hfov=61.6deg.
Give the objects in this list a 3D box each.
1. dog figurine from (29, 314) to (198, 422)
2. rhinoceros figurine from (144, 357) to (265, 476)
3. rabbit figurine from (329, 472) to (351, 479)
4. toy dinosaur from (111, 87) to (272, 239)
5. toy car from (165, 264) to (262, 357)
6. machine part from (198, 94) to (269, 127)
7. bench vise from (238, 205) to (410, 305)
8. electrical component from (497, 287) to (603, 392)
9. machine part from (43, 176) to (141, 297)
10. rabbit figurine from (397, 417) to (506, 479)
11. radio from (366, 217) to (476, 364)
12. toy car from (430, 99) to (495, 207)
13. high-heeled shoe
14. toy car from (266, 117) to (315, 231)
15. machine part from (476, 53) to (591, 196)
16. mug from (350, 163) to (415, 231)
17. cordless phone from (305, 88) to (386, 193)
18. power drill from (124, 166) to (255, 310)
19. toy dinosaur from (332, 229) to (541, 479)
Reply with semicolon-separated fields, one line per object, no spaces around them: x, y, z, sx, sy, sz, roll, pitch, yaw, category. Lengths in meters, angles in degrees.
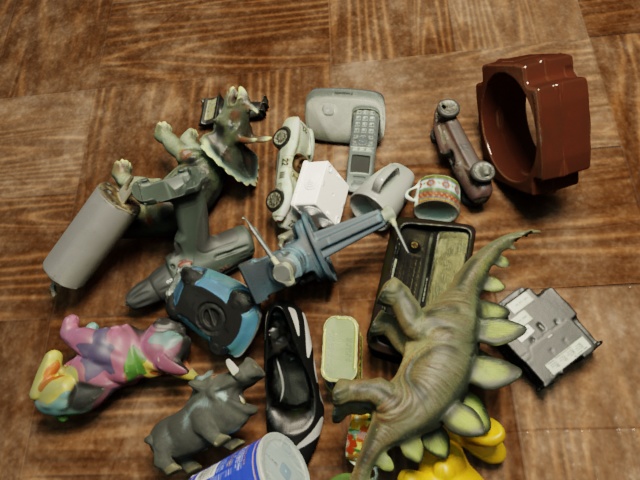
-0.299;0.200;0.823;0.219;0.108;0.191;13;67;11;dog figurine
-0.153;0.242;0.747;0.190;0.073;0.112;-39;59;4;rhinoceros figurine
0.015;0.383;0.693;0.170;0.121;0.159;19;65;31;rabbit figurine
-0.250;-0.086;0.943;0.192;0.131;0.405;37;83;20;toy dinosaur
-0.156;0.102;0.846;0.162;0.103;0.109;30;106;12;toy car
-0.168;-0.253;1.048;0.139;0.039;0.084;-5;56;8;machine part
0.003;0.007;0.802;0.241;0.223;0.129;-24;82;4;bench vise
0.321;0.136;0.791;0.115;0.058;0.134;-32;65;-9;electrical component
-0.368;-0.006;0.866;0.079;0.079;0.243;47;105;23;machine part
0.167;0.282;0.718;0.162;0.121;0.173;-17;45;7;rabbit figurine
0.155;0.081;0.829;0.131;0.073;0.229;11;67;12;radio
0.234;-0.149;0.914;0.053;0.089;0.202;-18;66;-4;toy car
-0.046;0.212;0.758;0.086;0.145;0.249;-5;63;6;high-heeled shoe
-0.048;-0.114;0.930;0.056;0.073;0.201;-4;73;28;toy car
0.329;-0.183;0.839;0.087;0.201;0.201;-13;109;-6;machine part
0.111;-0.087;0.900;0.081;0.109;0.107;29;59;25;mug
0.041;-0.176;0.968;0.147;0.088;0.184;6;85;10;cordless phone
-0.227;-0.001;0.853;0.232;0.207;0.086;-20;32;-13;power drill
0.158;0.141;0.709;0.199;0.105;0.471;25;66;14;toy dinosaur
